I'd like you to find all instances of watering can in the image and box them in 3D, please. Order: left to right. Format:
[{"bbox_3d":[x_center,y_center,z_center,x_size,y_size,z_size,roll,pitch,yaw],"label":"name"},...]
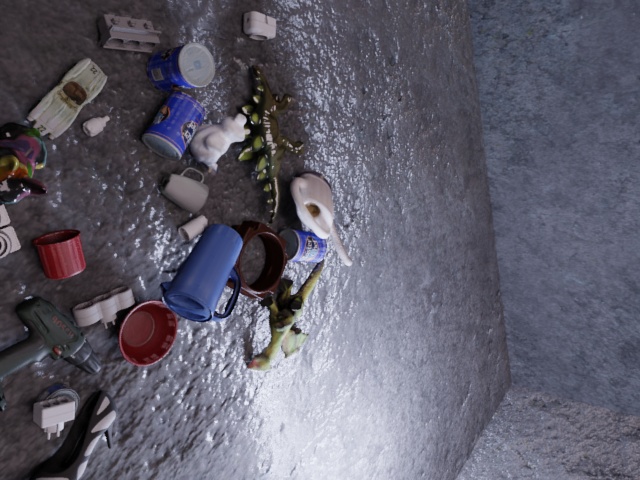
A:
[{"bbox_3d":[0.005,-0.083,1.654,0.342,0.103,0.230,51,25,-35],"label":"watering can"}]

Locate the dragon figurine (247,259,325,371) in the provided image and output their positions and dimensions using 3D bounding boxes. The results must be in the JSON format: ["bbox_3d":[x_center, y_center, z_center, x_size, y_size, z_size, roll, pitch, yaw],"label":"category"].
[{"bbox_3d":[-0.088,0.261,1.667,0.417,0.123,0.237,-42,141,-37],"label":"dragon figurine"}]

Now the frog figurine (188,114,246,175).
[{"bbox_3d":[-0.266,-0.271,1.340,0.122,0.157,0.140,33,29,-15],"label":"frog figurine"}]
